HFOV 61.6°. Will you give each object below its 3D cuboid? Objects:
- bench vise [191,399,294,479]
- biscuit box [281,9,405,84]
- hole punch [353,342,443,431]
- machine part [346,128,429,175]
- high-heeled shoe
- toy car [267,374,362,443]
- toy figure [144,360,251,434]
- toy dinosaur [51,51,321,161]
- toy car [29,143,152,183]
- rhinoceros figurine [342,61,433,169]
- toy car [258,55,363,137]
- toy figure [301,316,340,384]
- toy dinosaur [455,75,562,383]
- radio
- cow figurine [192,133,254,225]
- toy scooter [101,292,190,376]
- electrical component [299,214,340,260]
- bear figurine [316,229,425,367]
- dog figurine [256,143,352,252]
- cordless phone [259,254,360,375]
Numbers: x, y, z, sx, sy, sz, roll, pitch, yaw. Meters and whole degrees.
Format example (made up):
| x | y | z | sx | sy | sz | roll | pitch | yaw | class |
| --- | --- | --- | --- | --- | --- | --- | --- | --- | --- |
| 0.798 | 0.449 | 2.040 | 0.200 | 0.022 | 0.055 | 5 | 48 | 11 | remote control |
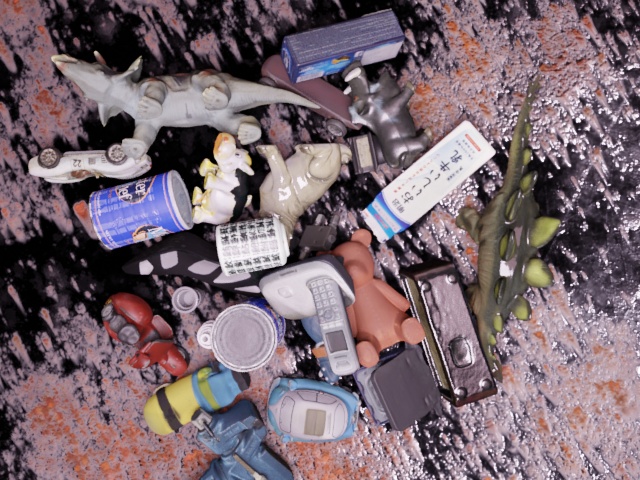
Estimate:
| x | y | z | sx | sy | sz | roll | pitch | yaw | class |
| --- | --- | --- | --- | --- | --- | --- | --- | --- | --- |
| -0.164 | 0.385 | 0.861 | 0.240 | 0.129 | 0.223 | -44 | 121 | -7 | bench vise |
| 0.037 | -0.324 | 0.903 | 0.203 | 0.059 | 0.063 | -18 | 78 | -14 | biscuit box |
| 0.128 | 0.247 | 0.905 | 0.116 | 0.092 | 0.142 | -22 | 84 | -29 | hole punch |
| 0.121 | -0.160 | 0.935 | 0.139 | 0.039 | 0.084 | -14 | 80 | 3 | machine part |
| -0.209 | 0.060 | 0.924 | 0.249 | 0.086 | 0.145 | -17 | 110 | 18 | high-heeled shoe |
| -0.013 | 0.290 | 0.890 | 0.162 | 0.103 | 0.109 | 9 | 89 | 3 | toy car |
| -0.208 | 0.259 | 0.901 | 0.180 | 0.089 | 0.082 | -23 | 83 | 3 | toy figure |
| -0.218 | -0.237 | 0.900 | 0.405 | 0.131 | 0.192 | -4 | 44 | -15 | toy dinosaur |
| -0.393 | -0.129 | 0.926 | 0.202 | 0.073 | 0.056 | -2 | 85 | 1 | toy car |
| 0.104 | -0.207 | 0.879 | 0.112 | 0.073 | 0.190 | -28 | 86 | -2 | rhinoceros figurine |
| -0.010 | -0.252 | 0.932 | 0.202 | 0.053 | 0.089 | 31 | 69 | 1 | toy car |
| 0.008 | 0.165 | 0.912 | 0.058 | 0.064 | 0.154 | -18 | 86 | -8 | toy figure |
| 0.296 | -0.006 | 0.844 | 0.105 | 0.198 | 0.471 | 2 | 91 | -6 | toy dinosaur |
| 0.204 | 0.147 | 0.874 | 0.073 | 0.131 | 0.229 | -19 | 88 | -2 | radio |
| -0.148 | -0.096 | 0.881 | 0.098 | 0.167 | 0.068 | 10 | 44 | -24 | cow figurine |
| -0.297 | 0.159 | 0.884 | 0.184 | 0.135 | 0.075 | 43 | 91 | 3 | toy scooter |
| -0.002 | -0.003 | 0.916 | 0.063 | 0.021 | 0.094 | 5 | 61 | 42 | electrical component |
| 0.076 | 0.087 | 0.883 | 0.120 | 0.132 | 0.195 | -25 | 94 | 2 | bear figurine |
| -0.031 | -0.068 | 0.912 | 0.172 | 0.121 | 0.190 | -1 | 100 | 10 | dog figurine |
| -0.008 | 0.123 | 0.837 | 0.147 | 0.088 | 0.184 | -19 | 79 | 30 | cordless phone |
